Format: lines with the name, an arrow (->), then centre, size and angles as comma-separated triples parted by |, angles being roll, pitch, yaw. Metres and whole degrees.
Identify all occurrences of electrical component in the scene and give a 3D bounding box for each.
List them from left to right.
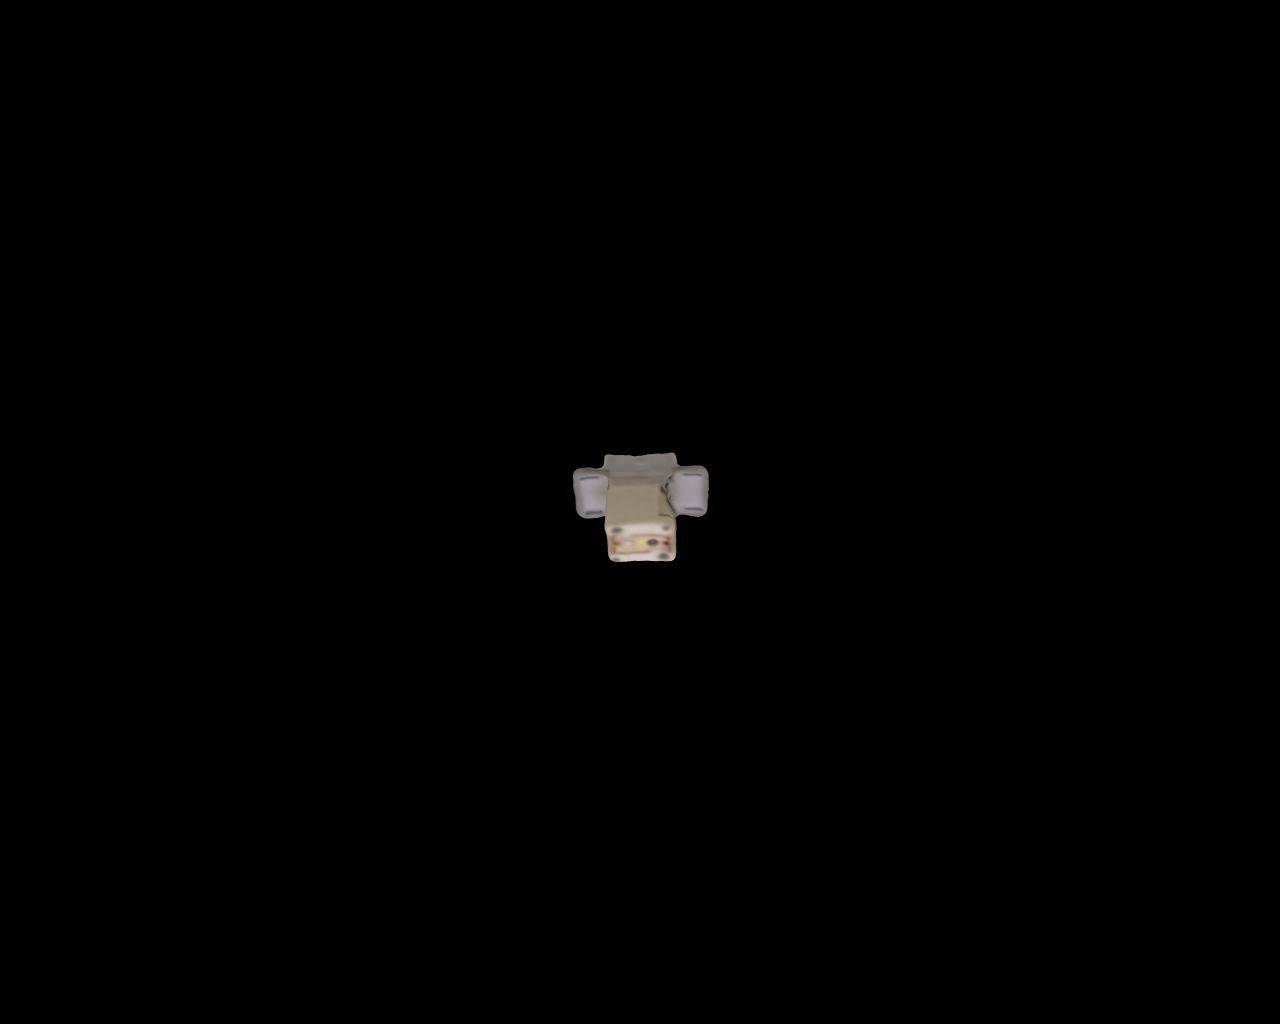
electrical component -> 0.001, -0.003, 0.650 | 0.081, 0.064, 0.042 | -2, -43, 2
